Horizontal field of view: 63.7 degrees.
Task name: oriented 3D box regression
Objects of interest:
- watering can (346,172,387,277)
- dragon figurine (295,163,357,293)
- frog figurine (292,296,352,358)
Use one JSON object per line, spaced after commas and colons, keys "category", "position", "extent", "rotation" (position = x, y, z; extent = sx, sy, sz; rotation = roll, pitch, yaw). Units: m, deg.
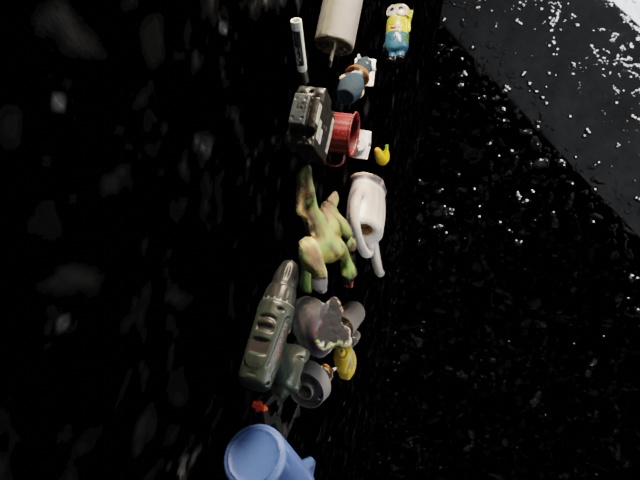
{"category": "watering can", "position": [0.137, -0.046, 1.445], "extent": [0.104, 0.229, 0.341], "rotation": [-2, -28, 18]}
{"category": "dragon figurine", "position": [0.003, -0.053, 1.049], "extent": [0.122, 0.237, 0.421], "rotation": [-6, 41, 7]}
{"category": "frog figurine", "position": [-0.016, 0.180, 1.108], "extent": [0.124, 0.136, 0.159], "rotation": [-47, 22, -22]}
